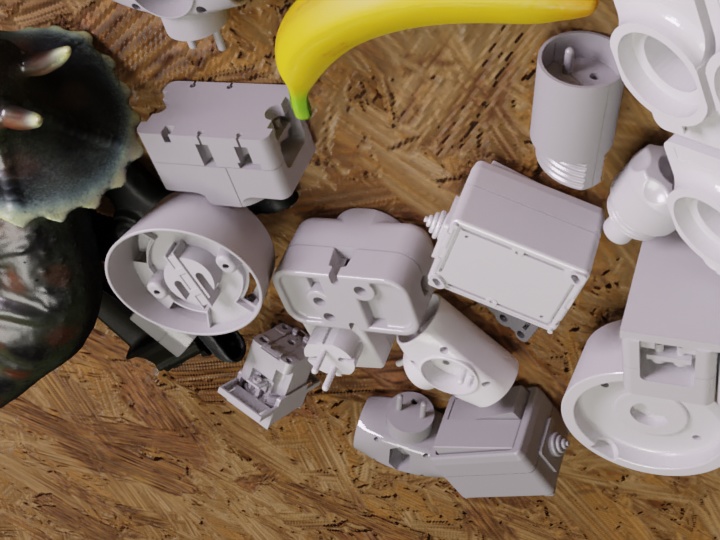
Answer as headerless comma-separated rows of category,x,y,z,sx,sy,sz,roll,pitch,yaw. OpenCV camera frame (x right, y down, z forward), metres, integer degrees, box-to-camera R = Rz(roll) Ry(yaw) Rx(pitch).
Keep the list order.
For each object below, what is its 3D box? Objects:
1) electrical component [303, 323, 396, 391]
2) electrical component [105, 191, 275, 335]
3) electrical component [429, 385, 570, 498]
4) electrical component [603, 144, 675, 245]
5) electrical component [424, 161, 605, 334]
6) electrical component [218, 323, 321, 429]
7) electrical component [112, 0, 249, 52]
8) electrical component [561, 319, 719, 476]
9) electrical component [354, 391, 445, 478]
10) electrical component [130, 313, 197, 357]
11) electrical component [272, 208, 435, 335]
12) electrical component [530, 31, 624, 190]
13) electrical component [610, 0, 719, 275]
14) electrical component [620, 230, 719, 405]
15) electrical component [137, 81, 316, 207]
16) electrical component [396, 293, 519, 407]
electrical component,-0.015,0.048,0.749,0.047,0.076,0.065,0,137,29
electrical component,-0.105,-0.002,0.688,0.099,0.064,0.099,9,127,12
electrical component,0.107,0.124,0.788,0.096,0.061,0.061,-12,130,39
electrical component,0.153,-0.036,0.576,0.043,0.043,0.062,27,145,-4
electrical component,0.085,-0.018,0.623,0.096,0.061,0.061,22,143,3
electrical component,-0.065,0.078,0.820,0.042,0.081,0.063,32,120,20
electrical component,-0.093,-0.149,0.575,0.077,0.044,0.079,8,141,22
electrical component,0.187,0.075,0.681,0.108,0.060,0.108,15,143,12
electrical component,0.038,0.121,0.838,0.077,0.043,0.079,16,143,11
electrical component,-0.142,0.031,0.821,0.047,0.055,0.055,37,142,-10
electrical component,0.000,0.000,0.696,0.095,0.059,0.053,5,140,25
electrical component,0.110,-0.076,0.551,0.043,0.043,0.081,14,143,14
electrical component,0.184,-0.060,0.474,0.105,0.060,0.186,35,162,51
electrical component,0.224,0.029,0.578,0.150,0.089,0.061,8,141,22
electrical component,-0.079,-0.076,0.654,0.089,0.050,0.055,6,140,23
electrical component,0.057,0.062,0.753,0.077,0.044,0.079,39,142,-19
